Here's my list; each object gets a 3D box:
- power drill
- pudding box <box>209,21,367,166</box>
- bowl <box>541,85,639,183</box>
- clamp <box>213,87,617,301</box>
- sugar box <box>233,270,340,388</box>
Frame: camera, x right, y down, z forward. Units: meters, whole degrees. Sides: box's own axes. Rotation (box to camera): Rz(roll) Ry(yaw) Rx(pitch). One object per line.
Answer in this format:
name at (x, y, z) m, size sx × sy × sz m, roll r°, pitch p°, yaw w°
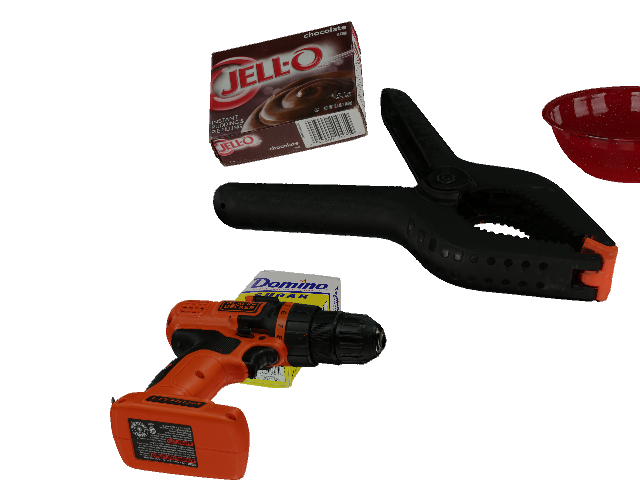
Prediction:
power drill at (-0.058, 0.104, 0.806) m, size 0.185 × 0.057 × 0.187 m, roll 1°, pitch 23°, yaw 20°
pudding box at (-0.024, -0.108, 0.783) m, size 0.113 × 0.090 × 0.039 m, roll -10°, pitch -37°, yaw 9°
bowl at (0.284, -0.094, 0.976) m, size 0.162 × 0.055 × 0.162 m, roll -4°, pitch 24°, yaw 2°
clamp at (0.057, -0.016, 0.579) m, size 0.164 × 0.036 × 0.210 m, roll -30°, pitch 45°, yaw -33°
sugar box at (-0.047, 0.084, 1.067) m, size 0.093 × 0.048 × 0.176 m, roll 5°, pitch 25°, yaw 16°
